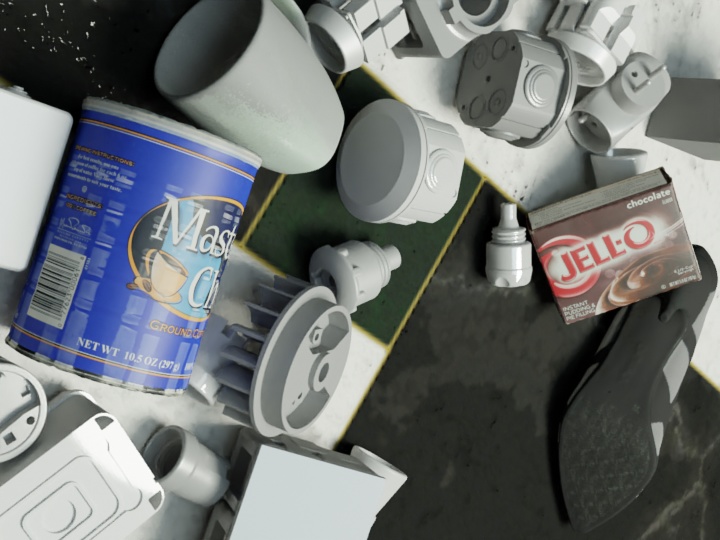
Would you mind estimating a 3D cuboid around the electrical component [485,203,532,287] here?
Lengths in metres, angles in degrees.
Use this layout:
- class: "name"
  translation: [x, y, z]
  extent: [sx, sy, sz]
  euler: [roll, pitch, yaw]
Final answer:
- class: "electrical component"
  translation: [0.111, -0.019, 0.806]
  extent: [0.035, 0.035, 0.061]
  euler: [-9, 103, -34]

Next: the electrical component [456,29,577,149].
- class: "electrical component"
  translation: [0.109, -0.128, 0.753]
  extent: [0.051, 0.080, 0.080]
  euler: [10, 94, -31]

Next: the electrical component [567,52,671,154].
- class: "electrical component"
  translation: [0.207, -0.135, 0.824]
  extent: [0.077, 0.079, 0.043]
  euler: [-43, 91, -20]

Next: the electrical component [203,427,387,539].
- class: "electrical component"
  translation: [-0.055, 0.189, 0.704]
  extent: [0.089, 0.062, 0.150]
  euler: [19, 89, -19]

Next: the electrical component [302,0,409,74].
- class: "electrical component"
  translation: [-0.004, -0.158, 0.684]
  extent: [0.055, 0.048, 0.066]
  euler: [-43, 144, -18]

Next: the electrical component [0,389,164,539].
- class: "electrical component"
  translation: [-0.182, 0.131, 0.615]
  extent: [0.113, 0.057, 0.078]
  euler: [-38, 119, -23]

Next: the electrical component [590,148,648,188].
- class: "electrical component"
  translation: [0.206, -0.066, 0.856]
  extent: [0.045, 0.045, 0.055]
  euler: [-14, 108, -33]

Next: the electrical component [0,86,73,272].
- class: "electrical component"
  translation: [-0.210, -0.055, 0.560]
  extent: [0.100, 0.048, 0.099]
  euler: [18, 89, -37]

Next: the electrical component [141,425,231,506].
- class: "electrical component"
  translation: [-0.109, 0.125, 0.677]
  extent: [0.046, 0.040, 0.040]
  euler: [40, 76, -40]

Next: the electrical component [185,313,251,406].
- class: "electrical component"
  translation: [-0.095, 0.055, 0.672]
  extent: [0.040, 0.040, 0.046]
  euler: [49, 65, -32]

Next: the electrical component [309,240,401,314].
- class: "electrical component"
  translation: [0.000, 0.000, 0.725]
  extent: [0.062, 0.048, 0.048]
  euler: [-23, 113, -37]

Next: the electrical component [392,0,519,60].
- class: "electrical component"
  translation: [0.041, -0.223, 0.694]
  extent: [0.089, 0.062, 0.150]
  euler: [-42, 121, -21]

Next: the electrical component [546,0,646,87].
- class: "electrical component"
  translation: [0.171, -0.175, 0.801]
  extent: [0.078, 0.058, 0.057]
  euler: [36, 76, -36]

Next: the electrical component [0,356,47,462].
- class: "electrical component"
  translation: [-0.207, 0.072, 0.591]
  extent: [0.055, 0.047, 0.055]
  euler: [-8, 105, -34]

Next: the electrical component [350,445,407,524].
- class: "electrical component"
  translation: [-0.002, 0.163, 0.761]
  extent: [0.044, 0.044, 0.065]
  euler: [34, 85, -35]

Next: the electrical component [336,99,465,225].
- class: "electrical component"
  translation: [0.026, -0.069, 0.707]
  extent: [0.051, 0.080, 0.080]
  euler: [8, 95, -42]
